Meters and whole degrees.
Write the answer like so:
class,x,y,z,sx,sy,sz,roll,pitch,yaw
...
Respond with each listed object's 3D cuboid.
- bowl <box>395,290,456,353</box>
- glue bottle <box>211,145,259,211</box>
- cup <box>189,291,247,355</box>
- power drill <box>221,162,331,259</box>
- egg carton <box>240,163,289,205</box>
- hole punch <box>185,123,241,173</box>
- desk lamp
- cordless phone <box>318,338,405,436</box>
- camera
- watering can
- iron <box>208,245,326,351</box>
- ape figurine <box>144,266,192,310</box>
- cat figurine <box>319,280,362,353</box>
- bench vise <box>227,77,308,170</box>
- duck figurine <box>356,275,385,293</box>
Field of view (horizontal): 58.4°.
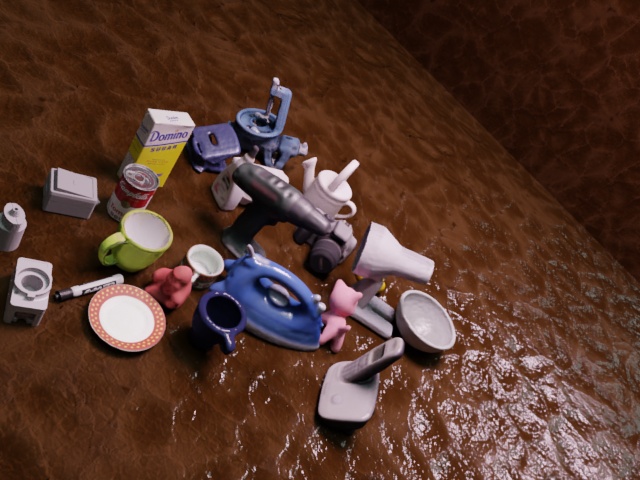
class,x,y,z,sx,sy,sz,roll,pitch,yaw
bowl,0.239,0.207,1.372,0.168,0.074,0.167,26,38,-22
glue bottle,-0.180,-0.146,1.263,0.037,0.173,0.078,-5,55,-46
cup,-0.183,0.161,0.999,0.092,0.094,0.117,7,47,-39
power drill,-0.108,-0.041,1.188,0.229,0.208,0.076,44,35,4
egg carton,-0.135,-0.124,1.374,0.151,0.069,0.107,9,46,-38
hole punch,-0.252,-0.220,1.346,0.101,0.091,0.108,3,50,-42
desk lamp,0.140,0.084,1.287,0.203,0.213,0.118,34,35,-11
cordless phone,0.083,0.264,1.065,0.094,0.184,0.147,32,36,-12
camera,0.012,0.005,1.349,0.143,0.100,0.137,37,35,-6
watering can,0.023,-0.131,1.423,0.173,0.193,0.101,30,36,-16
iron,-0.076,0.113,1.113,0.259,0.141,0.118,33,36,-12
ape figurine,-0.258,0.077,1.019,0.076,0.092,0.077,6,48,-40
cat figurine,0.045,0.153,1.206,0.067,0.117,0.127,26,38,-21
bench vise,-0.113,-0.298,1.451,0.208,0.219,0.121,14,43,-33
duck figurine,0.140,0.072,1.413,0.078,0.086,0.104,8,46,-38
